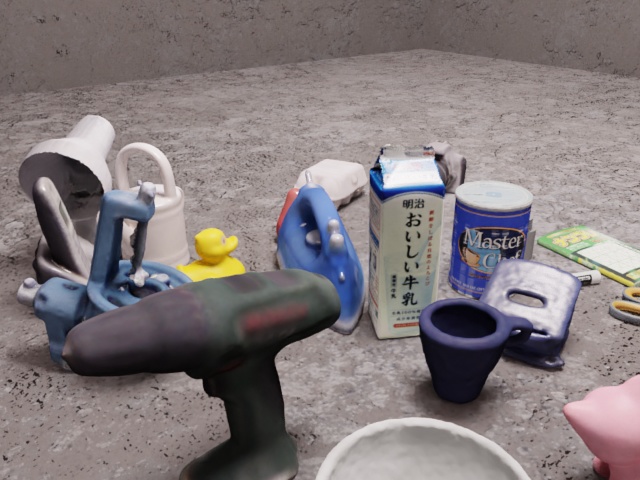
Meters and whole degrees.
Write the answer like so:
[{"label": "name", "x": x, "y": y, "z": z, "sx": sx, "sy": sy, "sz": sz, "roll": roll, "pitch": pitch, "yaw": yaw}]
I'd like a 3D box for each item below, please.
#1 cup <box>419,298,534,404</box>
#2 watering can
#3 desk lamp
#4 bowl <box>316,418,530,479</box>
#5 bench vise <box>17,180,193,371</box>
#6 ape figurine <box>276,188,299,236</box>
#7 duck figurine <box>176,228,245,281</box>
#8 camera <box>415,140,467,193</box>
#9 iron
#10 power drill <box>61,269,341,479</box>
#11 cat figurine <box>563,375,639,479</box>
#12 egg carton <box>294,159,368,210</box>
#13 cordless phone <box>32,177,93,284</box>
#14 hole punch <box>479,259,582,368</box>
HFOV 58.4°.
[{"label": "cup", "x": 0.160, "y": 0.121, "z": 0.601, "sx": 0.118, "sy": 0.095, "sz": 0.091, "roll": -2, "pitch": 25, "yaw": -2}, {"label": "watering can", "x": -0.257, "y": -0.046, "z": 0.852, "sx": 0.101, "sy": 0.194, "sz": 0.172, "roll": -2, "pitch": 25, "yaw": -1}, {"label": "desk lamp", "x": -0.359, "y": -0.076, "z": 0.896, "sx": 0.118, "sy": 0.214, "sz": 0.203, "roll": 0, "pitch": 25, "yaw": 1}, {"label": "bowl", "x": 0.077, "y": 0.216, "z": 0.425, "sx": 0.167, "sy": 0.075, "sz": 0.167, "roll": -1, "pitch": 25, "yaw": 1}, {"label": "bench vise", "x": -0.233, "y": 0.045, "z": 0.627, "sx": 0.208, "sy": 0.220, "sz": 0.121, "roll": -7, "pitch": 26, "yaw": -13}, {"label": "ape figurine", "x": -0.036, "y": -0.042, "z": 0.956, "sx": 0.076, "sy": 0.092, "sz": 0.077, "roll": -5, "pitch": 26, "yaw": -8}, {"label": "duck figurine", "x": -0.160, "y": 0.026, "z": 0.822, "sx": 0.105, "sy": 0.086, "sz": 0.077, "roll": -15, "pitch": 29, "yaw": -28}, {"label": "camera", "x": 0.209, "y": -0.141, "z": 1.148, "sx": 0.142, "sy": 0.101, "sz": 0.137, "roll": 12, "pitch": 28, "yaw": 25}, {"label": "iron", "x": 0.007, "y": 0.003, "z": 0.802, "sx": 0.119, "sy": 0.141, "sz": 0.257, "roll": -7, "pitch": 26, "yaw": -12}, {"label": "power drill", "x": -0.078, "y": 0.122, "z": 0.473, "sx": 0.230, "sy": 0.208, "sz": 0.075, "roll": -23, "pitch": 33, "yaw": -38}, {"label": "cat figurine", "x": 0.266, "y": 0.169, "z": 0.469, "sx": 0.127, "sy": 0.118, "sz": 0.067, "roll": 14, "pitch": 29, "yaw": 29}, {"label": "egg carton", "x": 0.024, "y": -0.109, "z": 1.122, "sx": 0.107, "sy": 0.069, "sz": 0.151, "roll": 13, "pitch": 28, "yaw": 27}, {"label": "cordless phone", "x": -0.347, "y": -0.008, "z": 0.784, "sx": 0.094, "sy": 0.185, "sz": 0.147, "roll": -11, "pitch": 27, "yaw": -20}, {"label": "hole punch", "x": 0.247, "y": 0.084, "z": 0.681, "sx": 0.108, "sy": 0.091, "sz": 0.101, "roll": 15, "pitch": 29, "yaw": 29}]
